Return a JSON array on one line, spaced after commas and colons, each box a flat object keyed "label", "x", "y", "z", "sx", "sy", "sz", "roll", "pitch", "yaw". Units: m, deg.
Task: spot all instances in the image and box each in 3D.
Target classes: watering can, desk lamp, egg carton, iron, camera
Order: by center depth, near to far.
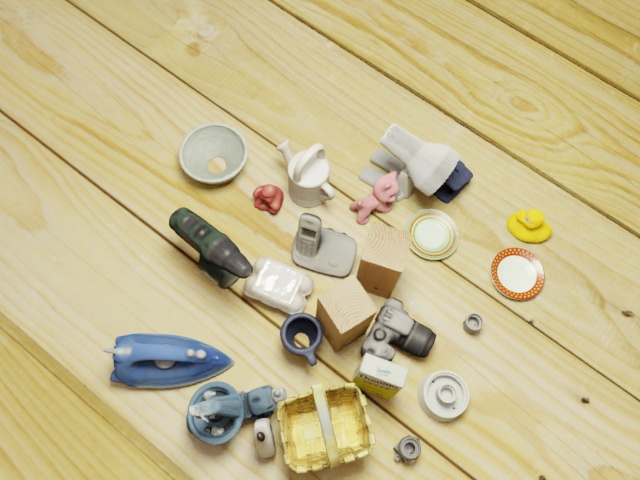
[{"label": "iron", "x": -0.316, "y": 0.244, "z": 1.199, "sx": 0.258, "sy": 0.141, "sz": 0.118, "roll": 0, "pitch": 69, "yaw": -2}, {"label": "camera", "x": 0.176, "y": 0.213, "z": 1.251, "sx": 0.136, "sy": 0.101, "sz": 0.143, "roll": 27, "pitch": 71, "yaw": 8}, {"label": "egg carton", "x": -0.092, "y": 0.103, "z": 1.300, "sx": 0.150, "sy": 0.069, "sz": 0.107, "roll": 21, "pitch": 70, "yaw": 6}, {"label": "watering can", "x": -0.033, "y": -0.163, "z": 1.337, "sx": 0.172, "sy": 0.194, "sz": 0.101, "roll": 22, "pitch": 70, "yaw": 7}, {"label": "desk lamp", "x": 0.205, "y": -0.175, "z": 1.341, "sx": 0.203, "sy": 0.213, "sz": 0.118, "roll": 30, "pitch": 71, "yaw": 9}]

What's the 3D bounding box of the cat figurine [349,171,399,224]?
[{"label": "cat figurine", "x": 0.137, "y": -0.107, "z": 1.363, "sx": 0.128, "sy": 0.118, "sz": 0.067, "roll": -29, "pitch": 73, "yaw": -12}]

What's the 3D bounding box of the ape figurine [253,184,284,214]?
[{"label": "ape figurine", "x": -0.121, "y": -0.106, "z": 1.367, "sx": 0.076, "sy": 0.092, "sz": 0.077, "roll": -29, "pitch": 72, "yaw": -12}]

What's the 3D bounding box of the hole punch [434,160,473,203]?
[{"label": "hole punch", "x": 0.313, "y": -0.166, "z": 1.407, "sx": 0.108, "sy": 0.091, "sz": 0.101, "roll": 42, "pitch": 73, "yaw": 13}]

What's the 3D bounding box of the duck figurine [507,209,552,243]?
[{"label": "duck figurine", "x": 0.509, "y": -0.042, "z": 1.369, "sx": 0.104, "sy": 0.086, "sz": 0.077, "roll": 23, "pitch": 70, "yaw": 7}]

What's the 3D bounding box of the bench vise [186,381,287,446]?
[{"label": "bench vise", "x": -0.177, "y": 0.319, "z": 1.134, "sx": 0.207, "sy": 0.220, "sz": 0.121, "roll": -32, "pitch": 73, "yaw": -13}]

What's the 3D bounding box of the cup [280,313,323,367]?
[{"label": "cup", "x": -0.034, "y": 0.223, "z": 1.243, "sx": 0.092, "sy": 0.095, "sz": 0.117, "roll": -21, "pitch": 71, "yaw": -10}]

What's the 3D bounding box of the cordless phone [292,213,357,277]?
[{"label": "cordless phone", "x": 0.012, "y": 0.005, "z": 1.280, "sx": 0.147, "sy": 0.185, "sz": 0.094, "roll": 14, "pitch": 69, "yaw": 3}]

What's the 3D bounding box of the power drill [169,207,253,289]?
[{"label": "power drill", "x": -0.226, "y": 0.030, "z": 1.249, "sx": 0.229, "sy": 0.208, "sz": 0.076, "roll": 38, "pitch": 73, "yaw": 12}]

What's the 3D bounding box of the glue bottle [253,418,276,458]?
[{"label": "glue bottle", "x": -0.113, "y": 0.390, "z": 1.134, "sx": 0.037, "sy": 0.173, "sz": 0.078, "roll": -10, "pitch": 70, "yaw": -5}]

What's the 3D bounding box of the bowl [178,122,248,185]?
[{"label": "bowl", "x": -0.257, "y": -0.201, "z": 1.408, "sx": 0.167, "sy": 0.075, "sz": 0.167, "roll": 1, "pitch": 69, "yaw": -2}]
